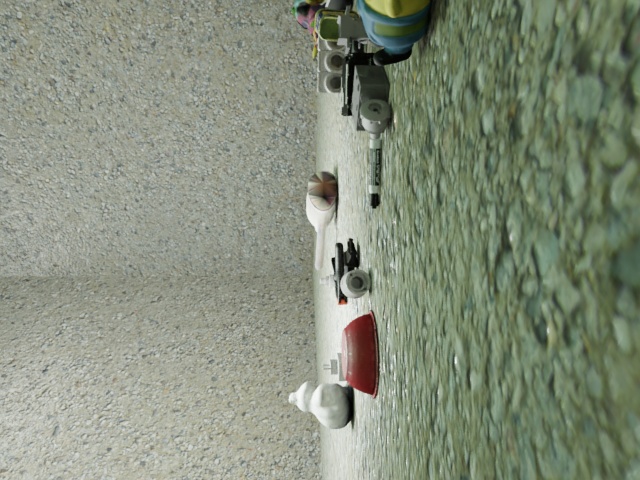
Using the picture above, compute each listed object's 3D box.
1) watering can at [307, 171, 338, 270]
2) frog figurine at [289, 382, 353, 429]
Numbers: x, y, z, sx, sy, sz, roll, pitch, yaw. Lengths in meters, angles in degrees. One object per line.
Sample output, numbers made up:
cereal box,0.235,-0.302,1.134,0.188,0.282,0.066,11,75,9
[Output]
watering can,0.005,-0.090,1.786,0.220,0.104,0.355,97,172,-62
frog figurine,0.001,0.416,1.308,0.134,0.159,0.126,95,173,-52
